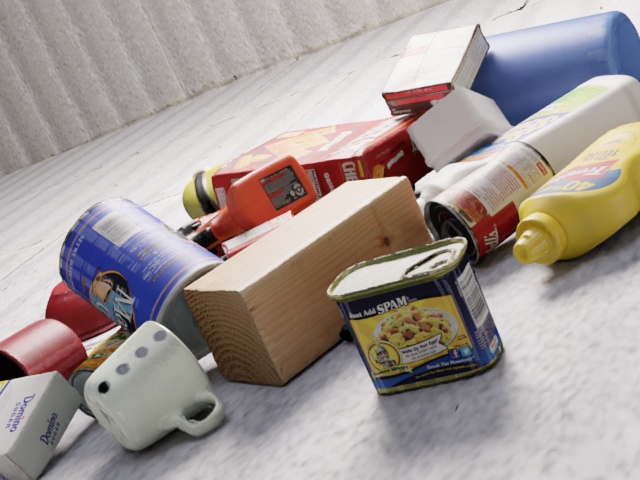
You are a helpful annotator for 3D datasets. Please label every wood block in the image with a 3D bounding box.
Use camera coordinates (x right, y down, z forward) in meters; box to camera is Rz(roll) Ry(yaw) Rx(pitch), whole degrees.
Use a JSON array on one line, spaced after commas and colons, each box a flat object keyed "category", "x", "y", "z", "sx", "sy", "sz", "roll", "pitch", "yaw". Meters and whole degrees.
[{"category": "wood block", "x": -0.003, "y": 0.032, "z": 0.926, "sx": 0.205, "sy": 0.091, "sz": 0.090, "roll": -34, "pitch": 19, "yaw": -34}]

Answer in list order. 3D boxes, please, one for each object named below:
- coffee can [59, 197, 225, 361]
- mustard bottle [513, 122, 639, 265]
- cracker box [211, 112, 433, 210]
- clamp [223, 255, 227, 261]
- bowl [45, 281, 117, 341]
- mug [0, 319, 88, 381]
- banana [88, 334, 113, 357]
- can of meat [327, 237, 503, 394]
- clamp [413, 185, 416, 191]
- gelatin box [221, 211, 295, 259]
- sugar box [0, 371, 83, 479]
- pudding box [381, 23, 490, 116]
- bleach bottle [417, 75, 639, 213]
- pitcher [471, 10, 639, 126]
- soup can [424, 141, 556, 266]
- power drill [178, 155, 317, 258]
[{"category": "coffee can", "x": -0.153, "y": 0.036, "z": 0.969, "sx": 0.140, "sy": 0.103, "sz": 0.102, "roll": 31, "pitch": 48, "yaw": 31}, {"category": "mustard bottle", "x": 0.218, "y": -0.033, "z": 0.870, "sx": 0.191, "sy": 0.058, "sz": 0.096, "roll": -35, "pitch": 19, "yaw": -35}, {"category": "cracker box", "x": 0.008, "y": -0.083, "z": 1.204, "sx": 0.214, "sy": 0.072, "sz": 0.163, "roll": -5, "pitch": 20, "yaw": 37}, {"category": "clamp", "x": -0.007, "y": 0.001, "z": 1.068, "sx": 0.171, "sy": 0.039, "sz": 0.120, "roll": -21, "pitch": -7, "yaw": 3}, {"category": "bowl", "x": -0.273, "y": 0.067, "z": 1.296, "sx": 0.162, "sy": 0.055, "sz": 0.162, "roll": -22, "pitch": 15, "yaw": 6}, {"category": "mug", "x": -0.284, "y": 0.135, "z": 1.036, "sx": 0.117, "sy": 0.093, "sz": 0.081, "roll": -49, "pitch": -8, "yaw": 36}, {"category": "banana", "x": -0.143, "y": 0.080, "z": 1.072, "sx": 0.198, "sy": 0.037, "sz": 0.069, "roll": -23, "pitch": 4, "yaw": 7}, {"category": "can of meat", "x": 0.069, "y": 0.054, "z": 0.749, "sx": 0.102, "sy": 0.084, "sz": 0.057, "roll": -16, "pitch": 17, "yaw": 27}, {"category": "clamp", "x": 0.000, "y": -0.021, "z": 1.210, "sx": 0.210, "sy": 0.036, "sz": 0.164, "roll": -7, "pitch": 20, "yaw": 38}, {"category": "gelatin box", "x": -0.042, "y": 0.028, "z": 1.001, "sx": 0.073, "sy": 0.089, "sz": 0.030, "roll": -26, "pitch": 30, "yaw": -6}, {"category": "sugar box", "x": -0.299, "y": 0.174, "z": 0.950, "sx": 0.177, "sy": 0.048, "sz": 0.093, "roll": -11, "pitch": 39, "yaw": 34}, {"category": "pudding box", "x": 0.129, "y": -0.189, "z": 1.188, "sx": 0.090, "sy": 0.039, "sz": 0.113, "roll": -3, "pitch": 45, "yaw": 34}, {"category": "bleach bottle", "x": 0.198, "y": -0.078, "z": 1.051, "sx": 0.250, "sy": 0.068, "sz": 0.103, "roll": -29, "pitch": 14, "yaw": -11}, {"category": "pitcher", "x": 0.249, "y": -0.185, "z": 1.240, "sx": 0.243, "sy": 0.145, "sz": 0.149, "roll": -9, "pitch": 41, "yaw": 36}, {"category": "soup can", "x": 0.150, "y": -0.033, "z": 0.936, "sx": 0.102, "sy": 0.068, "sz": 0.069, "roll": -36, "pitch": 18, "yaw": -18}, {"category": "power drill", "x": -0.105, "y": -0.011, "z": 1.081, "sx": 0.188, "sy": 0.057, "sz": 0.184, "roll": -28, "pitch": 4, "yaw": 46}]
